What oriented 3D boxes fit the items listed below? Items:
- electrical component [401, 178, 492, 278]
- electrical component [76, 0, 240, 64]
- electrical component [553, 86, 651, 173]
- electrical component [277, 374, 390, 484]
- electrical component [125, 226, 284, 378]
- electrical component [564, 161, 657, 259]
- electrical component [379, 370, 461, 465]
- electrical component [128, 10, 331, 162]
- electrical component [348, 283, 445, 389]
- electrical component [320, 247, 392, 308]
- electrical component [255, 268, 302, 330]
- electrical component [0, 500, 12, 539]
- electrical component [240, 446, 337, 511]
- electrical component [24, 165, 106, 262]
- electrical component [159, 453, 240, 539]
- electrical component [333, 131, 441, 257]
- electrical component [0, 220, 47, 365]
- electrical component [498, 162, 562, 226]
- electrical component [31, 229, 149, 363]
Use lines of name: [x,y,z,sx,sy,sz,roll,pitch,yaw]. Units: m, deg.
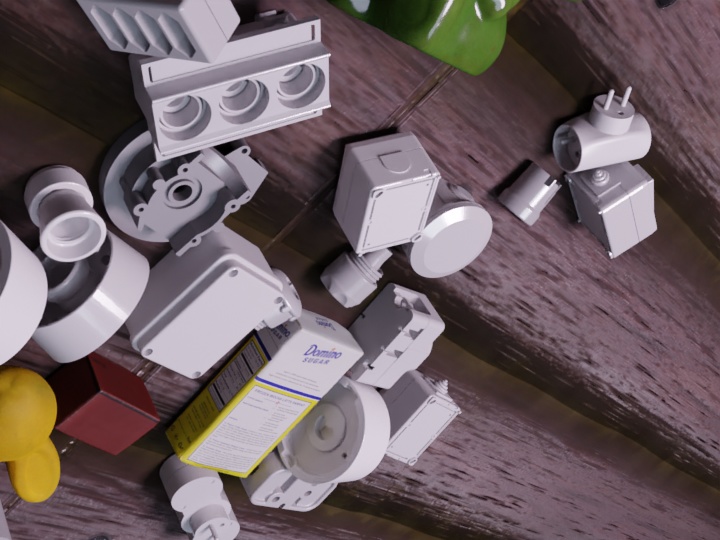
electrical component: [0.071,-0.037,0.940,0.080,0.051,0.080,-19,140,-17]
electrical component: [-0.114,-0.173,0.657,0.075,0.083,0.047,-63,149,-24]
electrical component: [0.219,-0.128,0.952,0.077,0.043,0.079,-13,138,-24]
electrical component: [-0.021,0.153,1.036,0.108,0.108,0.060,-48,146,18]
electrical component: [-0.127,0.025,0.864,0.113,0.057,0.078,-42,141,11]
electrical component: [0.239,-0.070,1.013,0.061,0.061,0.096,-33,142,-1]
electrical component: [0.053,0.143,1.115,0.096,0.061,0.062,-49,140,8]
electrical component: [-0.088,-0.129,0.723,0.121,0.063,0.078,-19,139,-18]
electrical component: [0.030,0.064,1.019,0.056,0.050,0.089,20,119,-45]
electrical component: [0.000,0.000,0.936,0.062,0.043,0.043,-42,141,9]
electrical component: [-0.084,0.031,0.911,0.062,0.048,0.048,-29,142,5]
electrical component: [-0.325,0.237,0.931,0.043,0.081,0.043,-19,139,-17]
electrical component: [-0.076,0.199,1.081,0.095,0.059,0.053,22,116,-46]
electrical component: [-0.204,-0.040,0.742,0.045,0.055,0.045,-19,140,-17]
electrical component: [-0.152,0.242,1.062,0.052,0.073,0.138,-24,141,-12]
electrical component: [0.017,-0.060,0.876,0.062,0.061,0.096,-15,146,-22]
electrical component: [-0.264,0.019,0.726,0.108,0.108,0.060,-35,148,2]
electrical component: [0.155,-0.070,0.974,0.046,0.040,0.040,-50,139,10]
electrical component: [-0.200,0.016,0.775,0.099,0.099,0.064,-36,135,3]
